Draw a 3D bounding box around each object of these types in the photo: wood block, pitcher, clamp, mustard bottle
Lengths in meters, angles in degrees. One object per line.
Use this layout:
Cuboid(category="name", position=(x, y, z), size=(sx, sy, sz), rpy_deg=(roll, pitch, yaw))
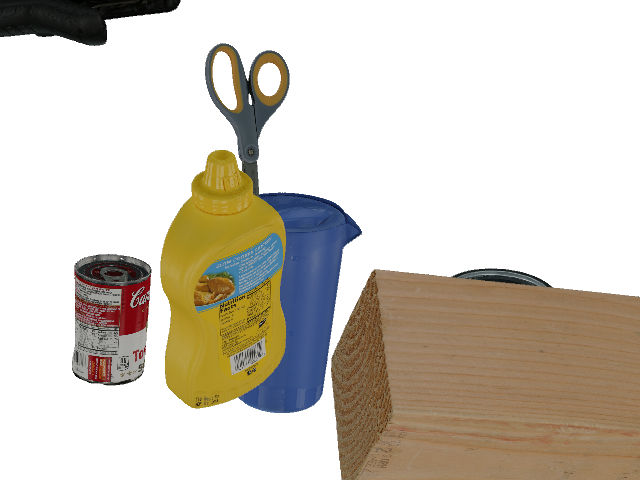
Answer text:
Cuboid(category="wood block", position=(0.118, 0.086, 0.580), size=(0.206, 0.091, 0.090), rpy_deg=(6, -41, -14))
Cuboid(category="pitcher", position=(-0.054, 0.073, 1.244), size=(0.149, 0.243, 0.144), rpy_deg=(21, 26, 37))
Cuboid(category="clamp", position=(-0.193, -0.174, 0.798), size=(0.172, 0.039, 0.120), rpy_deg=(12, 23, 28))
Cuboid(category="mustard bottle", position=(-0.067, 0.023, 0.747), size=(0.096, 0.192, 0.058), rpy_deg=(-27, 45, -34))

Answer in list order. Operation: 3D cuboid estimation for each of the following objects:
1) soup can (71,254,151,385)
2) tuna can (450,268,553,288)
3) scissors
Cuboid(category="soup can", position=(-0.191, 0.072, 0.967), size=(0.068, 0.102, 0.068), rpy_deg=(6, 19, -2))
Cuboid(category="tuna can", position=(0.129, 0.052, 0.774), size=(0.086, 0.034, 0.086), rpy_deg=(0, 22, 0))
Cuboid(category="scissors", position=(-0.056, -0.100, 1.055), size=(0.096, 0.202, 0.016), rpy_deg=(-23, 11, -25))
